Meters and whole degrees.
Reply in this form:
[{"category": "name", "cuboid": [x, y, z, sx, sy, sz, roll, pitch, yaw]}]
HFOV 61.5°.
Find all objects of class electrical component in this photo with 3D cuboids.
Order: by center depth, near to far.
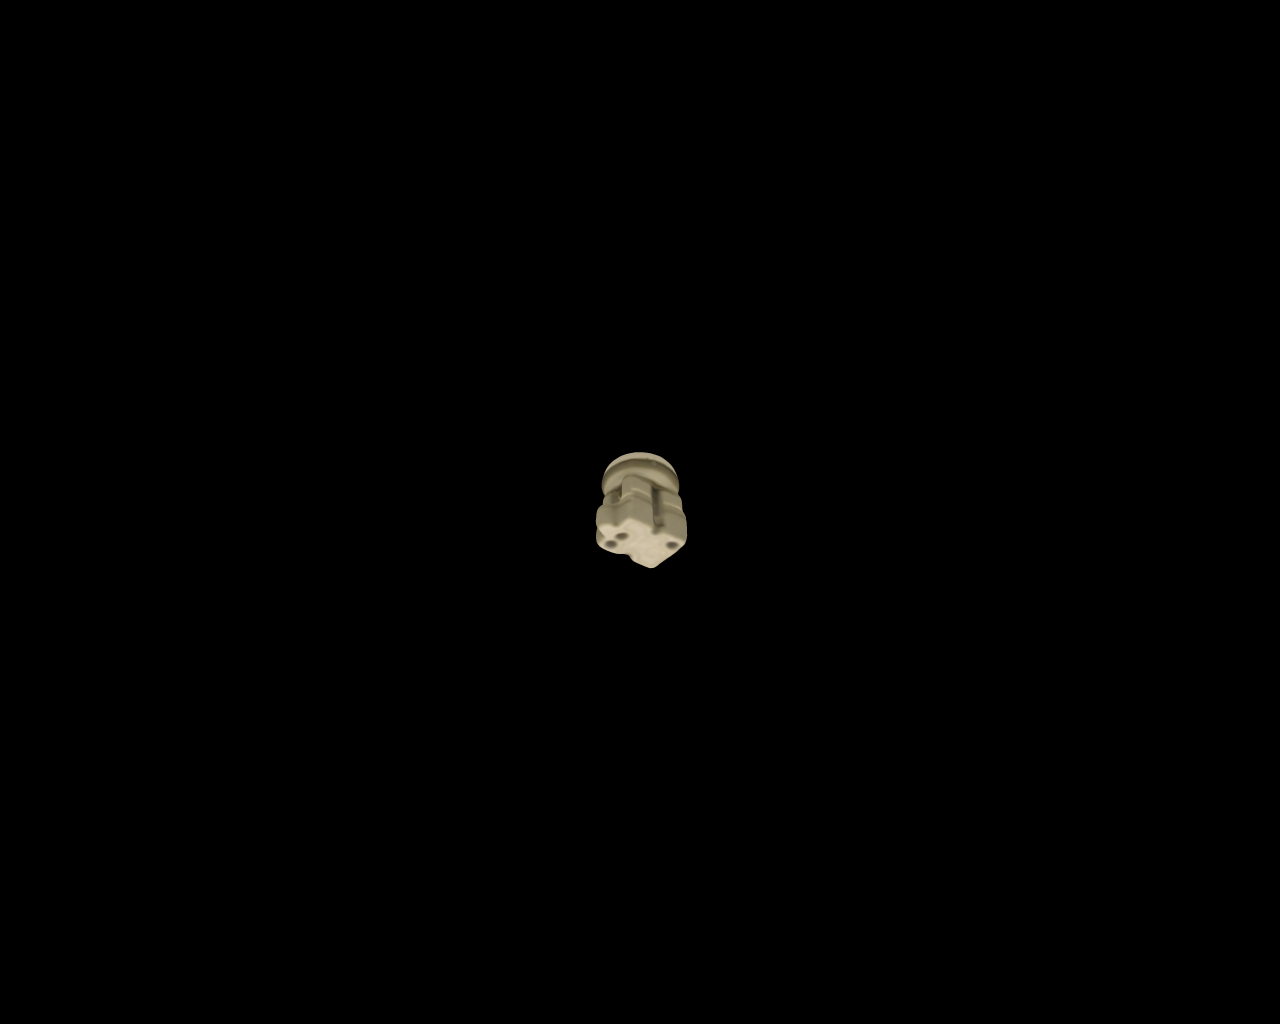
[{"category": "electrical component", "cuboid": [0.001, -0.003, 0.650, 0.066, 0.055, 0.048, 25, -45, -28]}]
